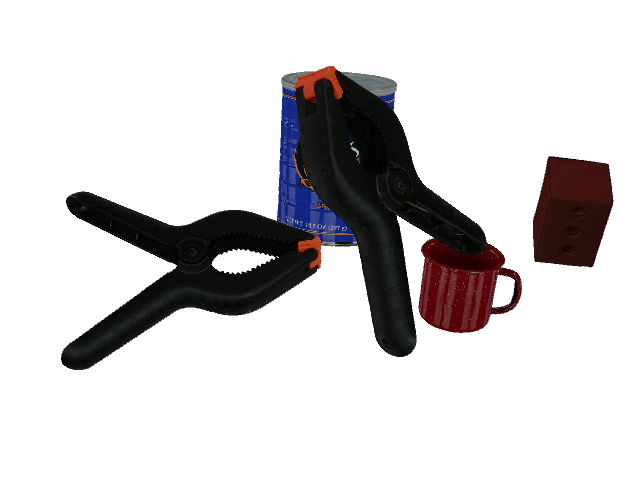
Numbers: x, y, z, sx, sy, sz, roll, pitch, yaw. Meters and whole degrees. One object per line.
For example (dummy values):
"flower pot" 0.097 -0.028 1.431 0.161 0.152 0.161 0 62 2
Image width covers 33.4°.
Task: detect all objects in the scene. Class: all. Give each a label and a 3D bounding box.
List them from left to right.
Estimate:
"clamp" -0.106 0.012 0.843 0.210 0.164 0.036 -11 -36 -8
"coffee can" 0.013 -0.076 0.967 0.103 0.140 0.103 3 17 -1
"clamp" 0.033 -0.019 0.632 0.039 0.171 0.120 -20 29 40
"mug" 0.167 0.052 1.197 0.117 0.081 0.093 7 24 4
"foam brick" 0.213 -0.024 0.907 0.053 0.078 0.051 6 45 4
